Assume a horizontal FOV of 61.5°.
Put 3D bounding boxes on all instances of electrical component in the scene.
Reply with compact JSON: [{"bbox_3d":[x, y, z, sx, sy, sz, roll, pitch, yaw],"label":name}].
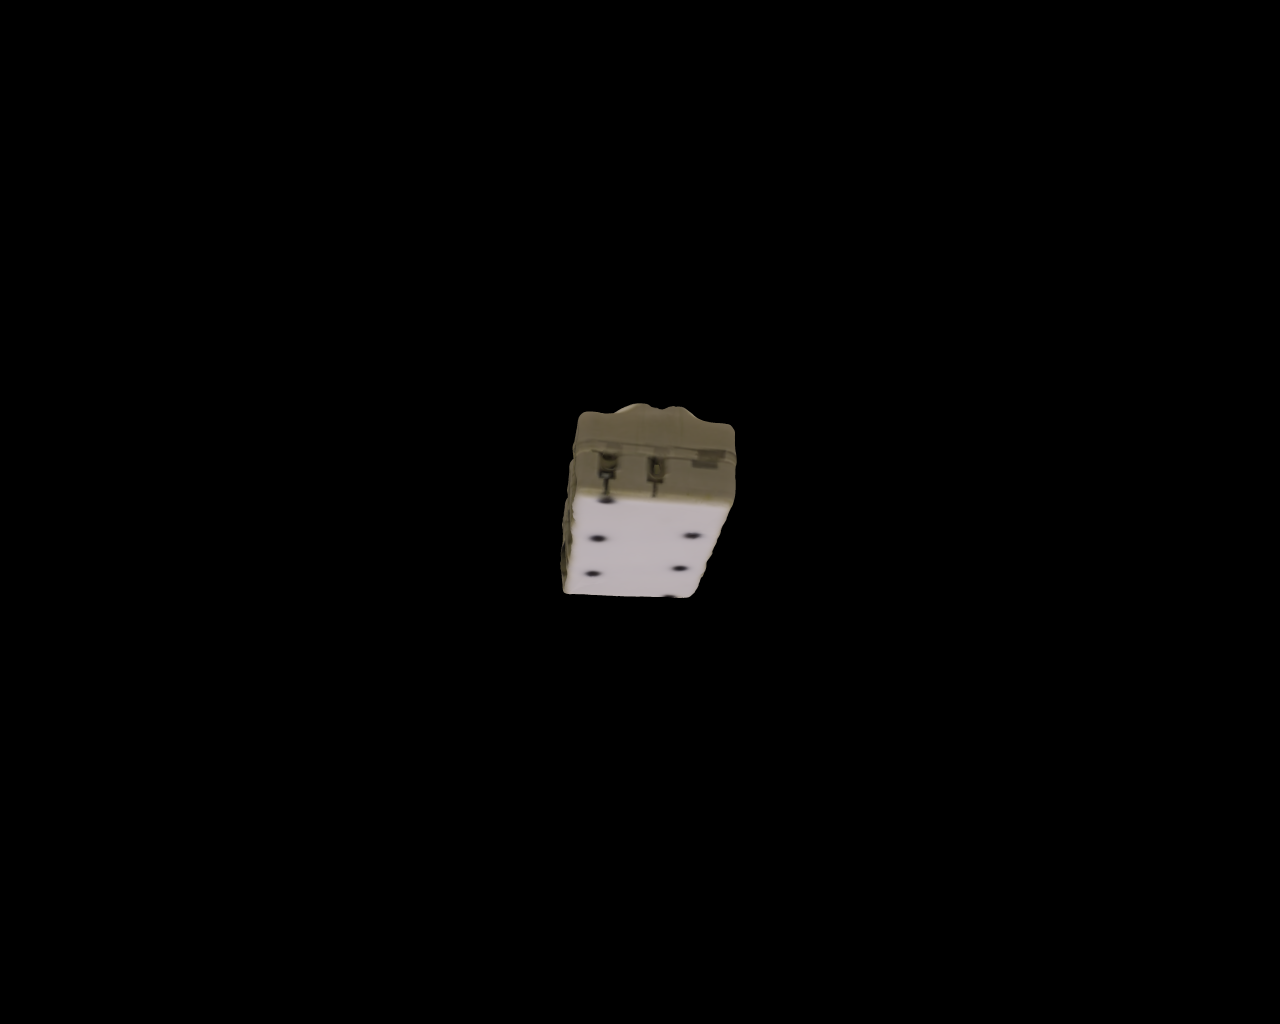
[{"bbox_3d":[0.001,-0.003,0.650,0.089,0.062,0.150,3,-26,-7],"label":"electrical component"}]
